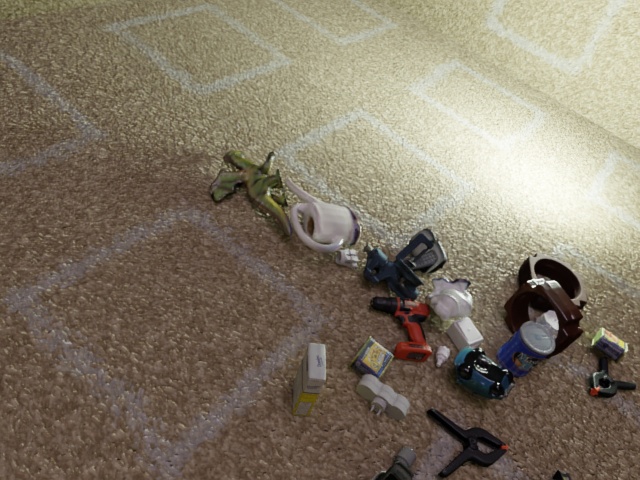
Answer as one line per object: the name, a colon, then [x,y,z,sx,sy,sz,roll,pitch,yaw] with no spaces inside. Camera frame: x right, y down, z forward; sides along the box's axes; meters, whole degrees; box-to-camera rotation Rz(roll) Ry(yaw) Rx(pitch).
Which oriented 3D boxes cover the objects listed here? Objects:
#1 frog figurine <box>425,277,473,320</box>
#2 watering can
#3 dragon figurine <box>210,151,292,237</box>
frog figurine: [0.381,0.193,1.525,0.137,0.120,0.163,20,39,4]
watering can: [0.005,-0.084,1.664,0.224,0.102,0.356,6,41,-24]
dragon figurine: [-0.235,-0.161,1.683,0.243,0.420,0.119,-9,-39,-6]
